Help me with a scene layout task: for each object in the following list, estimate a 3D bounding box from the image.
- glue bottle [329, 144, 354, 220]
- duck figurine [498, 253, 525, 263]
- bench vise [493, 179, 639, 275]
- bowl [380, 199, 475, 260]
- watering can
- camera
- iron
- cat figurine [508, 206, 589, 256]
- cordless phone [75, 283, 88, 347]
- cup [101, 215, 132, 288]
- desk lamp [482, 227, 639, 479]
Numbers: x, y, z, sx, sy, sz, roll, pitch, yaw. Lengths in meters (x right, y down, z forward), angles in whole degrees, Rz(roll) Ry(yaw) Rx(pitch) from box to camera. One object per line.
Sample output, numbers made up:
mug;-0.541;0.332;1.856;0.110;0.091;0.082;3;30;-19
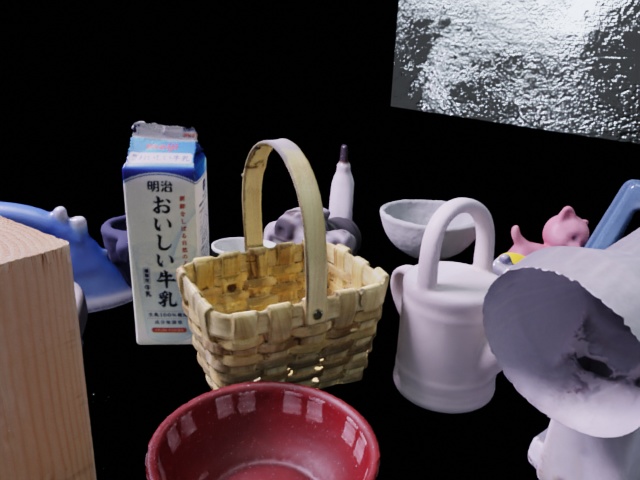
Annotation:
glue bottle;0.036;-0.068;0.923;0.037;0.173;0.078;5;19;7
duck figurine;0.243;0.059;0.716;0.104;0.086;0.077;5;19;8
bench vise;0.277;0.036;0.579;0.207;0.220;0.122;8;20;17
bowl;0.177;-0.011;0.927;0.167;0.075;0.167;2;19;-1
watering can;0.133;0.057;0.540;0.172;0.194;0.101;14;22;30
camera;0.008;0.003;0.825;0.137;0.101;0.142;-16;26;-42
iron;-0.359;0.016;0.678;0.259;0.141;0.118;-3;20;-15
cat figurine;0.336;0.004;0.838;0.128;0.118;0.067;1;19;-4
cordless phone;-0.307;0.038;0.552;0.147;0.185;0.094;3;19;3
cup;-0.234;0.025;0.738;0.091;0.095;0.117;2;19;-3
desk lamp;0.215;0.092;0.420;0.204;0.214;0.117;-12;24;-35
